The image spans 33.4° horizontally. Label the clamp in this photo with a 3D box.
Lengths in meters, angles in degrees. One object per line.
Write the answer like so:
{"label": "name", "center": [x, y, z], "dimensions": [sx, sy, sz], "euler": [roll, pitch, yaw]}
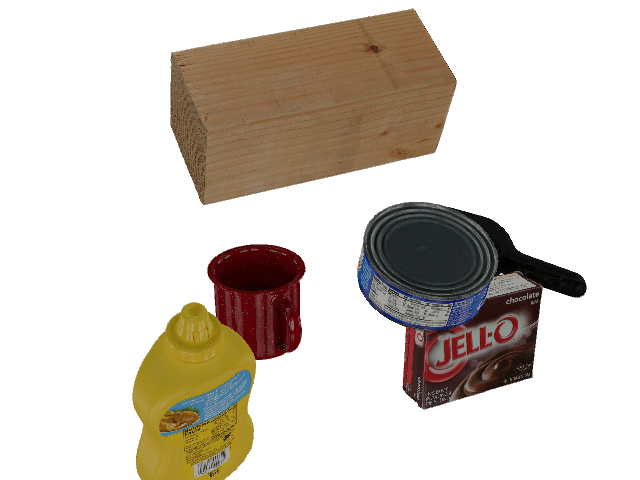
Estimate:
{"label": "clamp", "center": [0.179, 0.021, 1.063], "dimensions": [0.120, 0.039, 0.171], "euler": [-11, 46, -22]}

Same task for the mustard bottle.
{"label": "mustard bottle", "center": [-0.095, 0.116, 0.805], "dimensions": [0.096, 0.192, 0.058], "euler": [-23, 53, -26]}

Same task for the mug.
{"label": "mug", "center": [-0.053, 0.066, 1.019], "dimensions": [0.093, 0.081, 0.117], "euler": [-20, 34, -31]}

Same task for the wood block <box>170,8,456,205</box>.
{"label": "wood block", "center": [-0.009, -0.109, 0.856], "dimensions": [0.205, 0.091, 0.090], "euler": [-14, -32, -17]}

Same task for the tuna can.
{"label": "tuna can", "center": [0.067, 0.016, 0.677], "dimensions": [0.086, 0.034, 0.086], "euler": [6, 43, -5]}

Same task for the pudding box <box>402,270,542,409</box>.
{"label": "pudding box", "center": [0.124, 0.080, 0.875], "dimensions": [0.113, 0.090, 0.039], "euler": [-13, 30, -25]}
